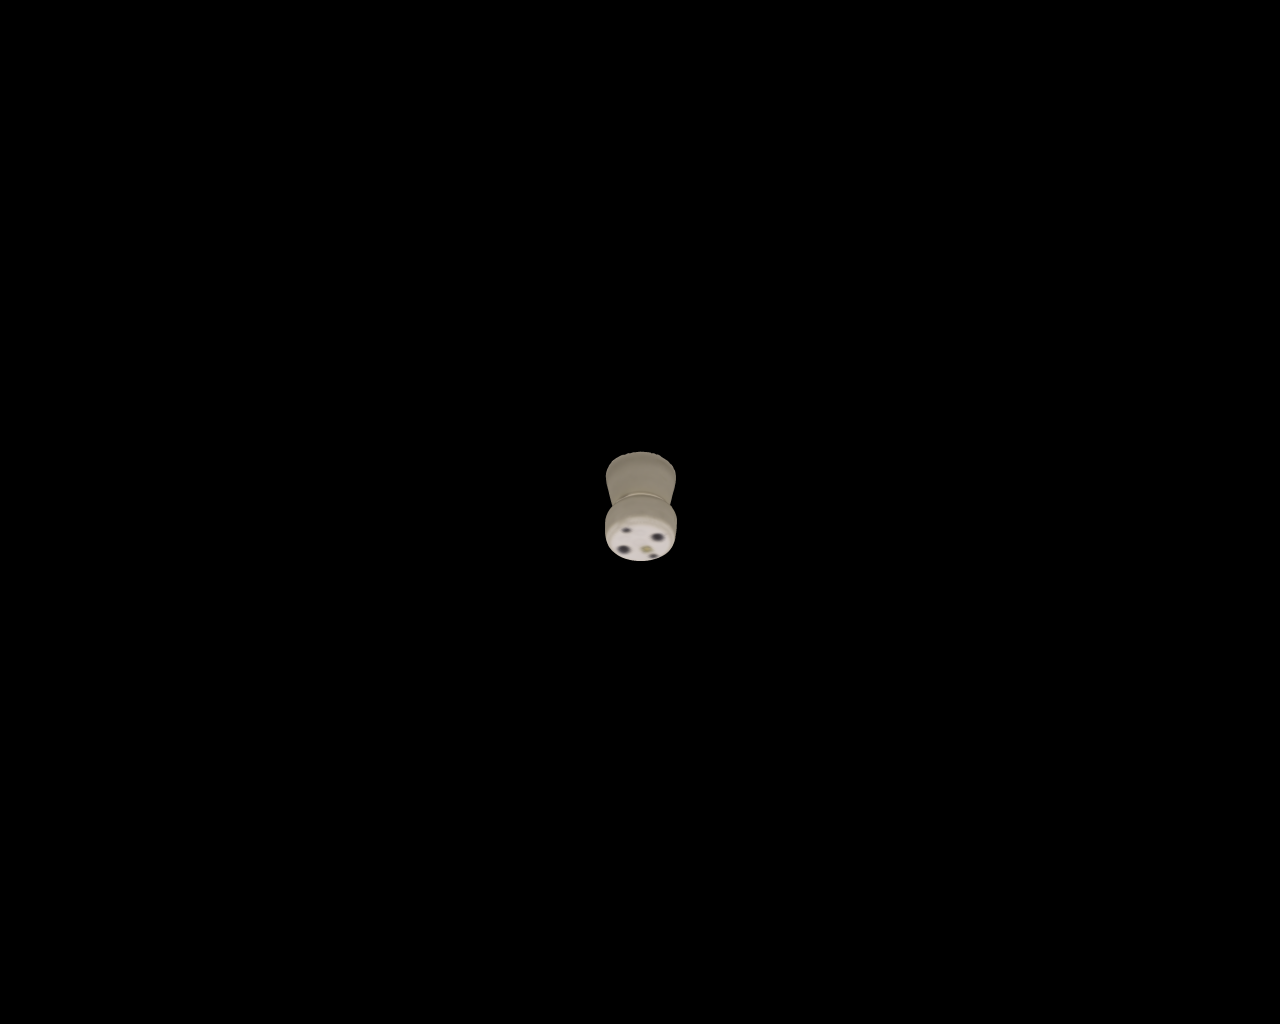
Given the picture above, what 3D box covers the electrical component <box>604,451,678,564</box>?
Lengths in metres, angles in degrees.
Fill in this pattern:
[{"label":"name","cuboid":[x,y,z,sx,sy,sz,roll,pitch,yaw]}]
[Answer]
[{"label":"electrical component","cuboid":[0.001,-0.003,0.650,0.045,0.055,0.044,0,-40,0]}]
